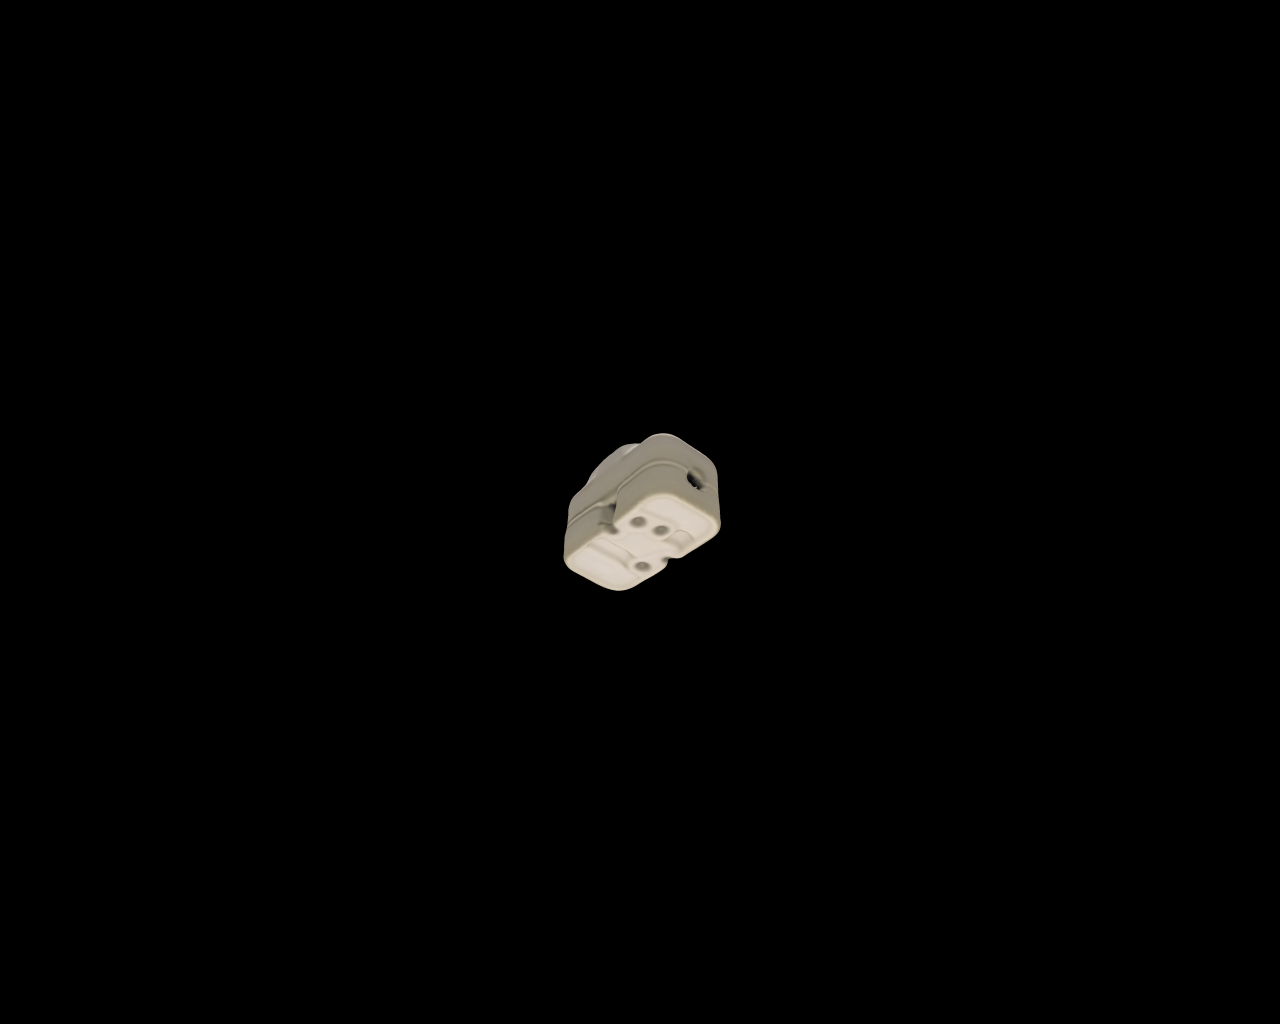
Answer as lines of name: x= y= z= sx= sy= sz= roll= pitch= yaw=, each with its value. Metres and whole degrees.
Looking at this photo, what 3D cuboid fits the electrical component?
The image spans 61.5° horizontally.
electrical component: x=0.001 y=-0.003 z=0.650 sx=0.053 sy=0.059 sz=0.095 roll=30 pitch=-49 yaw=-31
